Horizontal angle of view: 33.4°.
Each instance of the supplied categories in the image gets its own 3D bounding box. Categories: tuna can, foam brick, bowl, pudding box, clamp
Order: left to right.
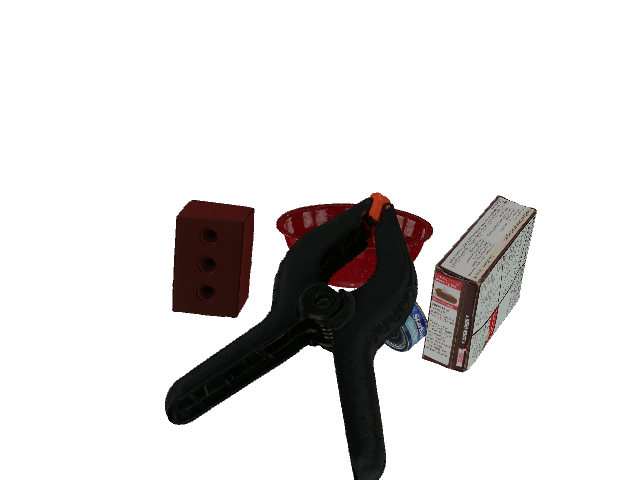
[{"bbox_3d":[-0.082,0.013,0.825,0.053,0.078,0.051,5,14,6],"label":"foam brick"},{"bbox_3d":[0.010,0.050,0.566,0.120,0.171,0.039,26,-26,20],"label":"clamp"},{"bbox_3d":[0.034,0.009,1.100,0.162,0.055,0.162,2,17,-1],"label":"bowl"},{"bbox_3d":[0.087,0.092,1.282,0.033,0.086,0.086,-38,17,-23],"label":"tuna can"},{"bbox_3d":[0.120,0.032,0.804,0.039,0.090,0.113,20,39,22],"label":"pudding box"}]
